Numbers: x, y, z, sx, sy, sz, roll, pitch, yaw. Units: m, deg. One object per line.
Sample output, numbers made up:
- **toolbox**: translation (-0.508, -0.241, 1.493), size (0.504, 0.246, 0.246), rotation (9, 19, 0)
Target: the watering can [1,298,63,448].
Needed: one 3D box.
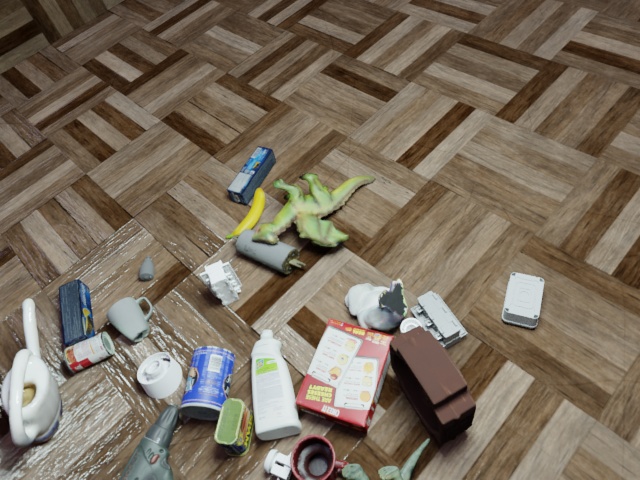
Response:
- **watering can**: translation (-0.686, 0.331, 1.231), size (0.104, 0.356, 0.219), rotation (-6, -42, -16)

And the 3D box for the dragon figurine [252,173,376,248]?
- **dragon figurine**: translation (0.004, -0.073, 1.449), size (0.411, 0.248, 0.119), rotation (-12, -34, -13)

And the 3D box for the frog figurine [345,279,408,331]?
- **frog figurine**: translation (0.128, 0.164, 1.259), size (0.158, 0.121, 0.140), rotation (-22, 25, 43)
